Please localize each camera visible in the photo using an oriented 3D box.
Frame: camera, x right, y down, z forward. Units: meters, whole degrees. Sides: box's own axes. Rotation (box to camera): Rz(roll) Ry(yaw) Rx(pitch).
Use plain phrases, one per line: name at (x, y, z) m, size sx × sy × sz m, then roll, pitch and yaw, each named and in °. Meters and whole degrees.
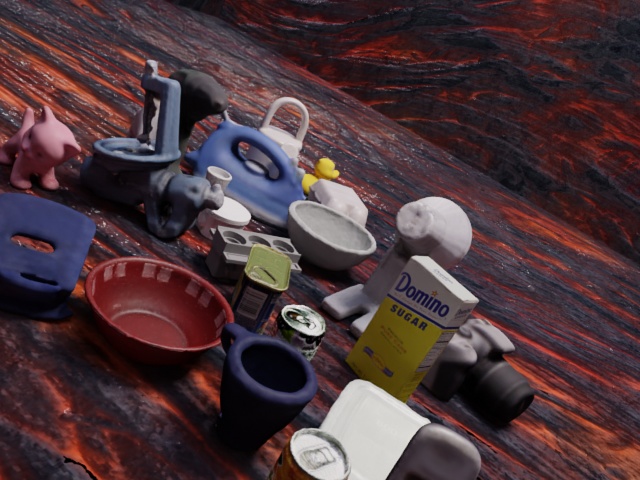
camera at (0.230, 0.184, 0.811) m, size 0.144 × 0.101 × 0.136 m, roll 6°, pitch 30°, yaw -43°

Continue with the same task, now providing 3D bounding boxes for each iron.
iron at (-0.112, -0.129, 1.060) m, size 0.258 × 0.141 × 0.119 m, roll 30°, pitch 22°, yaw 7°

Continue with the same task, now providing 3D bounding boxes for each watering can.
watering can at (-0.084, -0.194, 1.168) m, size 0.101 × 0.194 × 0.172 m, roll 5°, pitch 31°, yaw -44°

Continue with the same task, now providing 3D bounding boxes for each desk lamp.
desk lamp at (0.132, 0.033, 0.882) m, size 0.117 × 0.213 × 0.204 m, roll 36°, pitch 23°, yaw 21°

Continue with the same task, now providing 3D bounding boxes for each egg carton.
egg carton at (0.036, -0.068, 1.195) m, size 0.107 × 0.069 × 0.150 m, roll 16°, pitch 24°, yaw -27°

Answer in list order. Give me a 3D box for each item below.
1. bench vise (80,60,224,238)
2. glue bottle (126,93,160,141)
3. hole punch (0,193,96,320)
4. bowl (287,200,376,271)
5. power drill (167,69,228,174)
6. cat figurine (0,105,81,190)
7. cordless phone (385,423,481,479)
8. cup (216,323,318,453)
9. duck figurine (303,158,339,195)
bench vise at (-0.222, -0.129, 0.826) m, size 0.208 × 0.219 × 0.121 m, roll 23°, pitch 22°, yaw -12°
glue bottle at (-0.282, -0.175, 0.922) m, size 0.037 × 0.173 × 0.078 m, roll 7°, pitch 29°, yaw -41°
hole punch at (-0.294, 0.016, 0.588) m, size 0.109 × 0.091 × 0.101 m, roll 19°, pitch 23°, yaw -21°
bowl at (0.009, 0.004, 0.994) m, size 0.167 × 0.074 × 0.167 m, roll 24°, pitch 22°, yaw -10°
power drill at (-0.228, -0.188, 0.968) m, size 0.076 × 0.208 × 0.229 m, roll 12°, pitch 26°, yaw -34°
cat figurine at (-0.383, -0.134, 0.786) m, size 0.067 × 0.117 × 0.127 m, roll 0°, pitch 34°, yaw -50°
cordless phone at (0.086, 0.232, 0.418) m, size 0.147 × 0.185 × 0.094 m, roll 27°, pitch 21°, yaw -1°
cup at (-0.070, 0.146, 0.552) m, size 0.117 × 0.095 × 0.092 m, roll 40°, pitch 25°, yaw 29°
duck figurine at (-0.003, -0.147, 1.304) m, size 0.105 × 0.086 × 0.077 m, roll 11°, pitch 26°, yaw -35°
